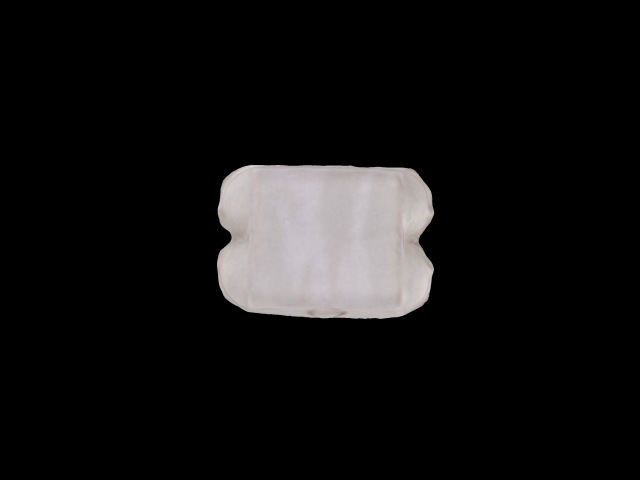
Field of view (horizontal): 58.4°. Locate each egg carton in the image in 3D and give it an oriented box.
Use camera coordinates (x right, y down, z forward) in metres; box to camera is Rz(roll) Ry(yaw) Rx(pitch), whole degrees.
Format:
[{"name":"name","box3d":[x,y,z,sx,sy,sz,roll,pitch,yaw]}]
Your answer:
[{"name":"egg carton","box3d":[0.004,0.001,0.400,0.150,0.069,0.107,0,86,0]}]
